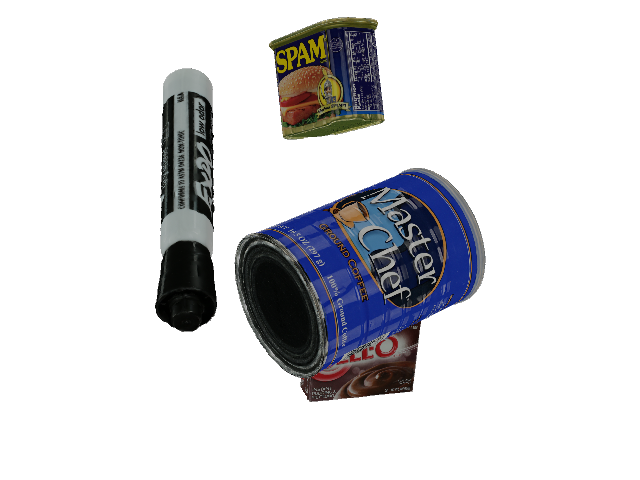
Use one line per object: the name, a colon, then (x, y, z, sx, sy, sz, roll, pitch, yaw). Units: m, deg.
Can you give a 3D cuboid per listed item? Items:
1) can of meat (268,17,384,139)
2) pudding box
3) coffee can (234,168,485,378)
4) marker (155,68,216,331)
can of meat: (0.006, -0.134, 0.898, 0.057, 0.084, 0.102, -6, -1, -38)
pudding box: (0.039, 0.108, 1.057, 0.113, 0.090, 0.039, -4, 27, -17)
coffee can: (0.027, 0.020, 0.732, 0.140, 0.103, 0.103, -23, 12, -30)
marker: (-0.045, -0.017, 0.364, 0.020, 0.020, 0.121, 0, 44, -7)
